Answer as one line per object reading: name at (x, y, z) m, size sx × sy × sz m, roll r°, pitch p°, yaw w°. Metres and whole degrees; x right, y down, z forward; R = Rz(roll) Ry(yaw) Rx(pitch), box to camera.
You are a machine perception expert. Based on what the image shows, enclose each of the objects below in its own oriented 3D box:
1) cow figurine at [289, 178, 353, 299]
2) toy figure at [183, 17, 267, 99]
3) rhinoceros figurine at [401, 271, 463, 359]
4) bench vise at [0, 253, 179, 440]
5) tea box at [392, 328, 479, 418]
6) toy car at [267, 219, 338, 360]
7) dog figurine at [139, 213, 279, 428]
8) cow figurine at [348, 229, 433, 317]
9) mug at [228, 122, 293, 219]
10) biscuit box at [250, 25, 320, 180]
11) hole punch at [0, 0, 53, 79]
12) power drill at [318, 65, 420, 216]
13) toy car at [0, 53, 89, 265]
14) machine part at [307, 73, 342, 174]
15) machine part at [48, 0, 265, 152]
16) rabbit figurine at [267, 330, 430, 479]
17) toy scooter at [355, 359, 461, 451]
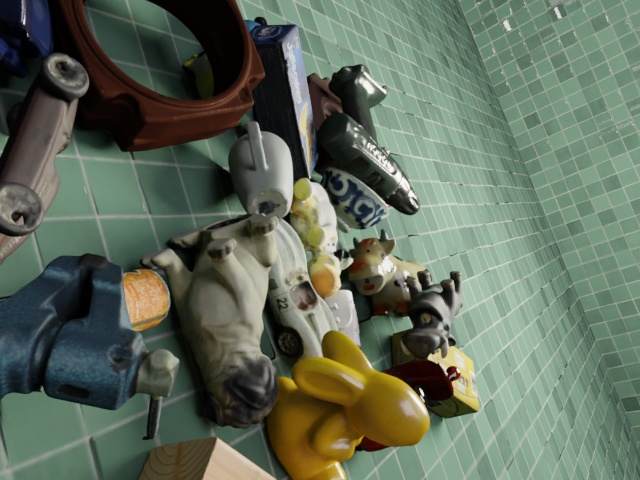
cow figurine at (-0.003, -0.001, 0.754) m, size 0.098 × 0.068 × 0.167 m, roll 3°, pitch 68°, yaw -62°
toy figure at (-0.111, -0.245, 0.738) m, size 0.089 × 0.082 × 0.180 m, roll 49°, pitch 33°, yaw -23°
rhinoceros figurine at (0.164, 0.108, 0.788) m, size 0.190 × 0.073 × 0.112 m, roll -31°, pitch 120°, yaw -64°
bench vise at (-0.198, 0.095, 0.283) m, size 0.223 × 0.128 × 0.241 m, roll 23°, pitch 29°, yaw -13°
tea box at (0.192, 0.221, 0.892) m, size 0.169 × 0.068 × 0.098 m, roll 39°, pitch 40°, yaw -35°
toy car at (-0.036, 0.061, 0.670) m, size 0.073 × 0.056 × 0.201 m, roll -21°, pitch 88°, yaw -58°
dog figurine at (-0.084, 0.078, 0.570) m, size 0.172 × 0.121 × 0.190 m, roll -38°, pitch 116°, yaw -55°
cow figurine at (0.116, 0.059, 0.873) m, size 0.194 × 0.085 × 0.127 m, roll 14°, pitch 64°, yaw -49°
mug at (-0.068, -0.080, 0.649) m, size 0.107 × 0.081 × 0.109 m, roll -108°, pitch -167°, yaw -46°
biscuit box at (-0.049, -0.178, 0.717) m, size 0.059 × 0.063 × 0.202 m, roll -67°, pitch 155°, yaw -44°
hole punch at (-0.260, -0.202, 0.432) m, size 0.092 × 0.142 × 0.115 m, roll -41°, pitch 105°, yaw -11°
power drill at (0.080, -0.162, 0.864) m, size 0.232 × 0.086 × 0.207 m, roll 28°, pitch 53°, yaw -44°
toy car at (-0.232, -0.061, 0.428) m, size 0.053 × 0.089 × 0.202 m, roll 30°, pitch 46°, yaw -39°
machine part at (0.012, -0.194, 0.909) m, size 0.179 × 0.056 × 0.179 m, roll 32°, pitch 46°, yaw -40°
machine part at (-0.172, -0.206, 0.565) m, size 0.201 × 0.087 × 0.201 m, roll -21°, pitch 88°, yaw -41°
rabbit figurine at (0.032, 0.181, 0.585) m, size 0.122 × 0.173 × 0.162 m, roll -32°, pitch 102°, yaw -54°
toy scooter at (0.116, 0.212, 0.723) m, size 0.184 × 0.135 × 0.075 m, roll -30°, pitch 96°, yaw -57°
